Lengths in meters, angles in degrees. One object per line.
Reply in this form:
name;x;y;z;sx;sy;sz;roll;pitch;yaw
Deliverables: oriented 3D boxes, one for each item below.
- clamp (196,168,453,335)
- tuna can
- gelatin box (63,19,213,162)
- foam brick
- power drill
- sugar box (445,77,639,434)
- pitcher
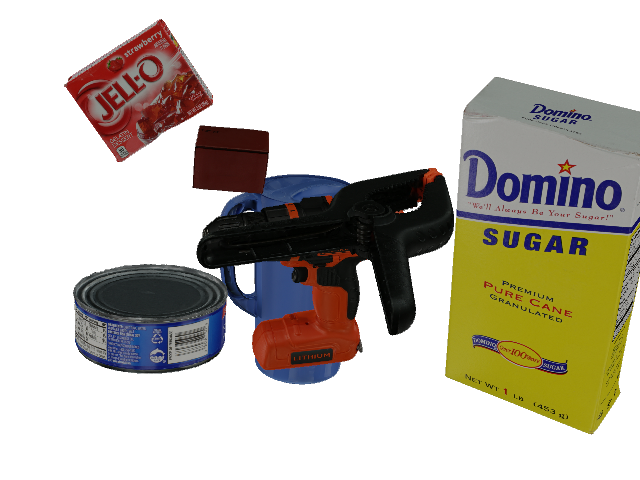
clamp;0.024;-0.007;0.763;0.165;0.036;0.209;15;30;22
tuna can;-0.095;0.043;0.602;0.086;0.034;0.086;3;18;-1
gelatin box;-0.138;-0.114;0.814;0.089;0.073;0.030;-31;19;7
foam brick;-0.095;-0.087;1.139;0.078;0.051;0.053;5;30;-3
power drill;-0.021;0.041;0.995;0.184;0.188;0.057;-4;46;-13
sugar box;0.117;0.011;0.554;0.093;0.176;0.048;19;42;27
pitcher;-0.032;0.047;1.299;0.149;0.243;0.144;13;20;25
